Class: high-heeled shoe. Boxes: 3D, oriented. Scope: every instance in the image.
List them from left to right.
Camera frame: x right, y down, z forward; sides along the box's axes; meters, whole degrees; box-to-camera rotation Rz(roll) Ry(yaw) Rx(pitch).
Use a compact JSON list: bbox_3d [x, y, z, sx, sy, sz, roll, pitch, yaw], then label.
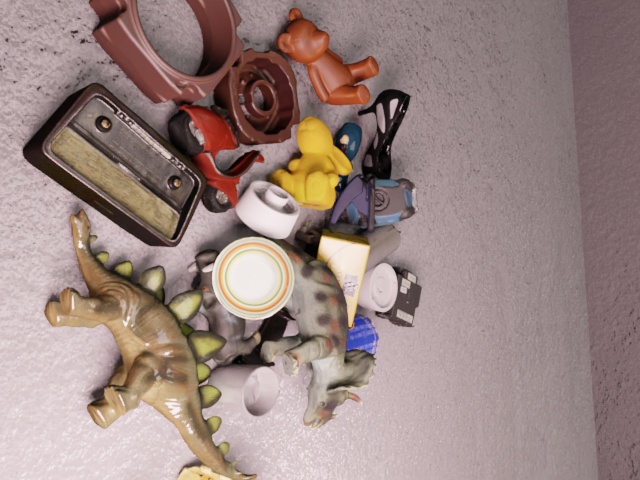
[{"bbox_3d":[0.165,-0.210,1.211,0.086,0.145,0.248,-34,112,-43],"label":"high-heeled shoe"}]

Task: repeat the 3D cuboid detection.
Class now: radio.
[{"bbox_3d":[-0.275,-0.099,0.760,0.229,0.073,0.131,44,58,-39],"label":"radio"}]

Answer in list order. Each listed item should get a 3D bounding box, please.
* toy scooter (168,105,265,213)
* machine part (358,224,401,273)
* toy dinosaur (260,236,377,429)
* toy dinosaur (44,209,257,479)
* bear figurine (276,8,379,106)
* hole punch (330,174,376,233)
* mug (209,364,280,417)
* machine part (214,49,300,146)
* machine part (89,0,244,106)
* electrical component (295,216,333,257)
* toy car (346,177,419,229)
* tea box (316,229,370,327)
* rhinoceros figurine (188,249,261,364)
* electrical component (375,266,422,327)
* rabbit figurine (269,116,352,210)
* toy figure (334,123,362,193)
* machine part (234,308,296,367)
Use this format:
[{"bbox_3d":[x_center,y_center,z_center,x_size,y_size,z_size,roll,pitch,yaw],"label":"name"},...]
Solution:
[{"bbox_3d":[-0.160,-0.146,0.884,0.135,0.075,0.183,-36,117,-31],"label":"toy scooter"},{"bbox_3d":[0.106,0.020,1.179,0.243,0.079,0.079,-32,113,-48],"label":"machine part"},{"bbox_3d":[-0.013,0.121,0.947,0.192,0.131,0.405,2,71,-35],"label":"toy dinosaur"},{"bbox_3d":[-0.228,0.172,0.758,0.198,0.105,0.470,-30,101,-47],"label":"toy dinosaur"},{"bbox_3d":[0.014,-0.362,1.061,0.195,0.132,0.120,50,49,-43],"label":"bear figurine"},{"bbox_3d":[0.069,-0.076,1.081,0.142,0.092,0.115,-20,115,-82],"label":"hole punch"},{"bbox_3d":[-0.126,0.243,0.895,0.109,0.107,0.080,20,76,-51],"label":"mug"},{"bbox_3d":[-0.112,-0.253,0.966,0.179,0.056,0.179,0,90,-48],"label":"machine part"},{"bbox_3d":[-0.223,-0.325,0.819,0.201,0.087,0.201,50,55,-34],"label":"machine part"},{"bbox_3d":[-0.003,-0.002,1.093,0.102,0.045,0.078,-15,128,-45],"label":"electrical component"},{"bbox_3d":[0.132,-0.084,1.196,0.103,0.162,0.109,150,-68,-86],"label":"toy car"},{"bbox_3d":[0.032,0.073,1.040,0.068,0.098,0.169,-83,-177,-77],"label":"tea box"},{"bbox_3d":[-0.164,0.107,0.889,0.112,0.073,0.190,-16,102,-38],"label":"rhinoceros figurine"},{"bbox_3d":[0.191,0.134,1.296,0.114,0.058,0.134,32,65,-46],"label":"electrical component"},{"bbox_3d":[-0.004,-0.148,1.036,0.162,0.122,0.173,4,85,-53],"label":"rabbit figurine"},{"bbox_3d":[0.051,-0.173,1.148,0.064,0.058,0.154,27,73,-39],"label":"toy figure"},{"bbox_3d":[-0.100,0.181,0.979,0.084,0.039,0.139,50,55,-28],"label":"machine part"}]
